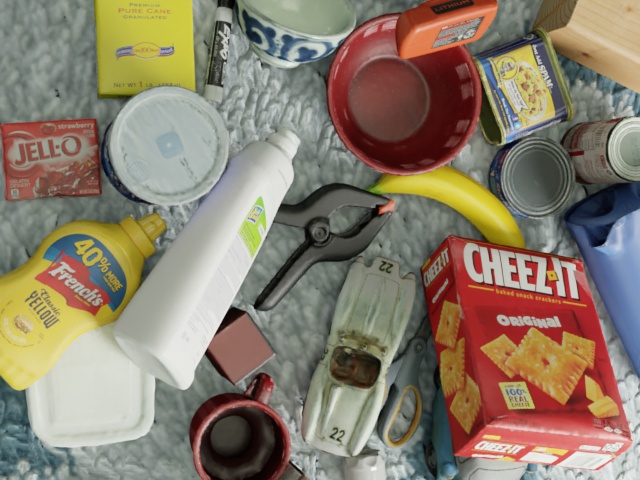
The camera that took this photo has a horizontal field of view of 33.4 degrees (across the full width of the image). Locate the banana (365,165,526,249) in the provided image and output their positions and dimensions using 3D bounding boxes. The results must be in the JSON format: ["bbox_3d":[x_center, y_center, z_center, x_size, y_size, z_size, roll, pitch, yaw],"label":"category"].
[{"bbox_3d":[0.142,-0.034,1.104,0.197,0.037,0.070,25,114,-11],"label":"banana"}]

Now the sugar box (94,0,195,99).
[{"bbox_3d":[-0.168,-0.225,1.014,0.093,0.048,0.176,-3,94,-14],"label":"sugar box"}]

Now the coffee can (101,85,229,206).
[{"bbox_3d":[-0.145,-0.083,0.974,0.102,0.140,0.103,0,92,-14],"label":"coffee can"}]

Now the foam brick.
[{"bbox_3d":[-0.083,0.101,1.028,0.053,0.078,0.051,-37,99,-12],"label":"foam brick"}]

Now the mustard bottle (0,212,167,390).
[{"bbox_3d":[-0.216,0.039,0.939,0.191,0.058,0.096,-38,99,-11],"label":"mustard bottle"}]

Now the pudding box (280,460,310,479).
[{"bbox_3d":[-0.045,0.258,1.023,0.090,0.114,0.039,-43,98,-10],"label":"pudding box"}]

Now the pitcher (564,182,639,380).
[{"bbox_3d":[0.366,0.052,1.122,0.149,0.145,0.243,-24,101,0],"label":"pitcher"}]

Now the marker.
[{"bbox_3d":[-0.098,-0.195,1.046,0.020,0.020,0.121,8,89,-14],"label":"marker"}]

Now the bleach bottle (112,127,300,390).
[{"bbox_3d":[-0.090,0.006,0.973,0.068,0.102,0.250,24,69,18],"label":"bleach bottle"}]

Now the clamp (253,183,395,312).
[{"bbox_3d":[-0.007,0.001,1.059,0.171,0.039,0.120,-11,110,-8],"label":"clamp"}]

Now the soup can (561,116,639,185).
[{"bbox_3d":[0.301,-0.092,1.106,0.068,0.102,0.068,0,92,-14],"label":"soup can"}]

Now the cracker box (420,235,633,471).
[{"bbox_3d":[0.197,0.107,1.036,0.164,0.072,0.213,10,51,-21],"label":"cracker box"}]

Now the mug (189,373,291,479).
[{"bbox_3d":[-0.077,0.182,1.029,0.093,0.082,0.117,23,86,-14],"label":"mug"}]

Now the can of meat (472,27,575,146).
[{"bbox_3d":[0.203,-0.156,1.103,0.084,0.057,0.102,-22,96,-11],"label":"can of meat"}]

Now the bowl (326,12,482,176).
[{"bbox_3d":[0.078,-0.144,1.072,0.162,0.055,0.162,0,92,-14],"label":"bowl"}]

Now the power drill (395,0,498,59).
[{"bbox_3d":[0.073,-0.269,1.031,0.184,0.057,0.188,-18,71,-18],"label":"power drill"}]

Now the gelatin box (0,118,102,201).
[{"bbox_3d":[-0.253,-0.075,1.005,0.089,0.030,0.073,-4,92,-14],"label":"gelatin box"}]

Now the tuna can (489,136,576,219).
[{"bbox_3d":[0.222,-0.065,1.121,0.086,0.034,0.086,0,91,-16],"label":"tuna can"}]

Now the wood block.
[{"bbox_3d":[0.340,-0.213,1.118,0.206,0.091,0.090,23,86,-14],"label":"wood block"}]

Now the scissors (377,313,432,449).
[{"bbox_3d":[0.081,0.114,1.101,0.096,0.016,0.202,12,88,-14],"label":"scissors"}]
